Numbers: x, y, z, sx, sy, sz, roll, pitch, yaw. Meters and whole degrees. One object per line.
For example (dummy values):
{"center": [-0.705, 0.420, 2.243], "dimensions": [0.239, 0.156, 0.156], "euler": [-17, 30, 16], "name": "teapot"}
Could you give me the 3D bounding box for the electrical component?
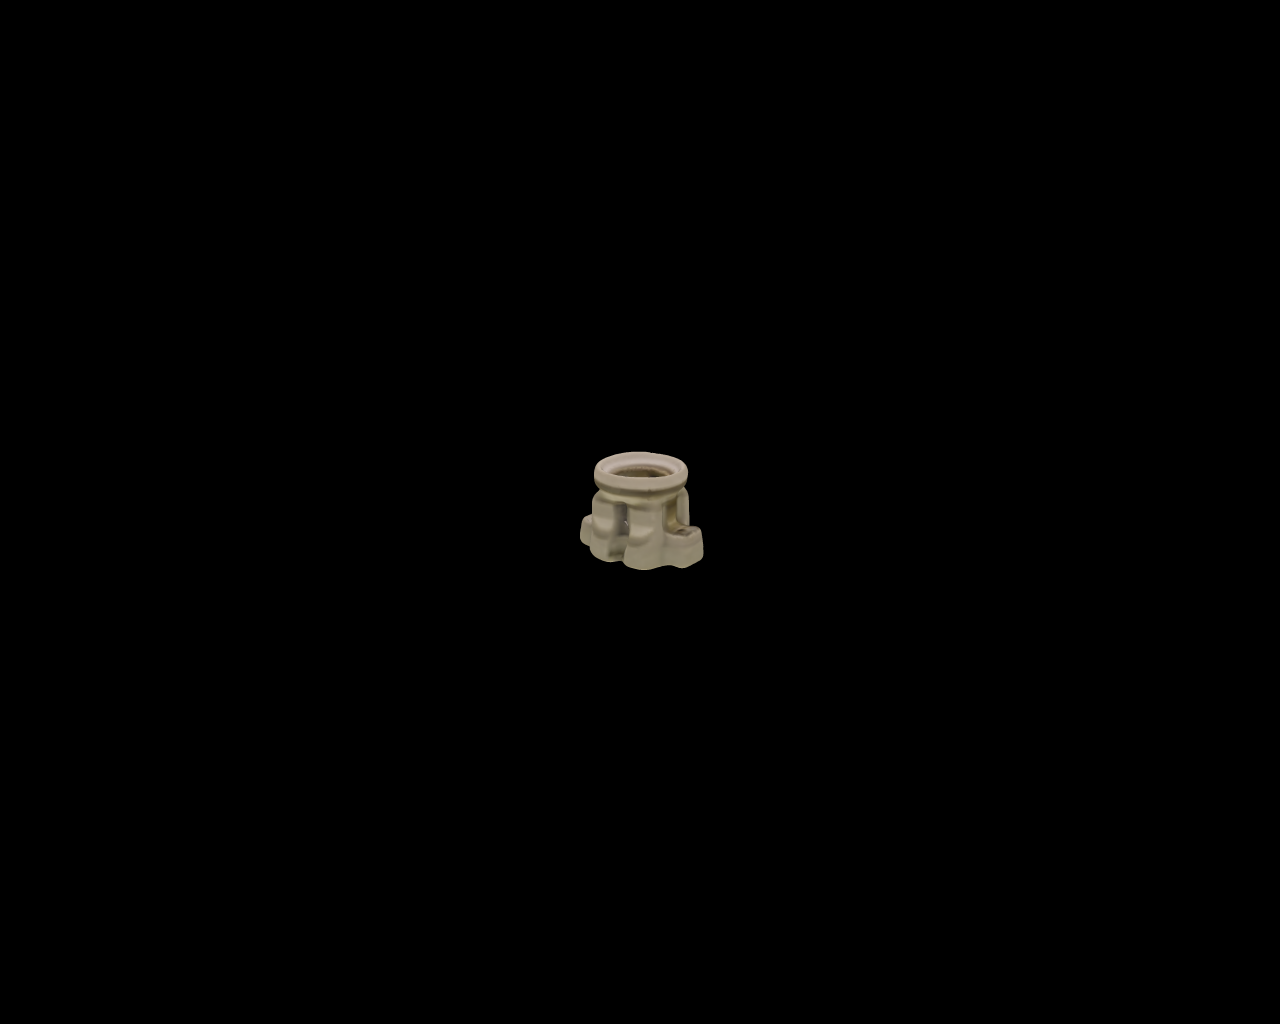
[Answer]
{"center": [0.001, -0.003, 0.650], "dimensions": [0.078, 0.056, 0.058], "euler": [12, 23, 31], "name": "electrical component"}
